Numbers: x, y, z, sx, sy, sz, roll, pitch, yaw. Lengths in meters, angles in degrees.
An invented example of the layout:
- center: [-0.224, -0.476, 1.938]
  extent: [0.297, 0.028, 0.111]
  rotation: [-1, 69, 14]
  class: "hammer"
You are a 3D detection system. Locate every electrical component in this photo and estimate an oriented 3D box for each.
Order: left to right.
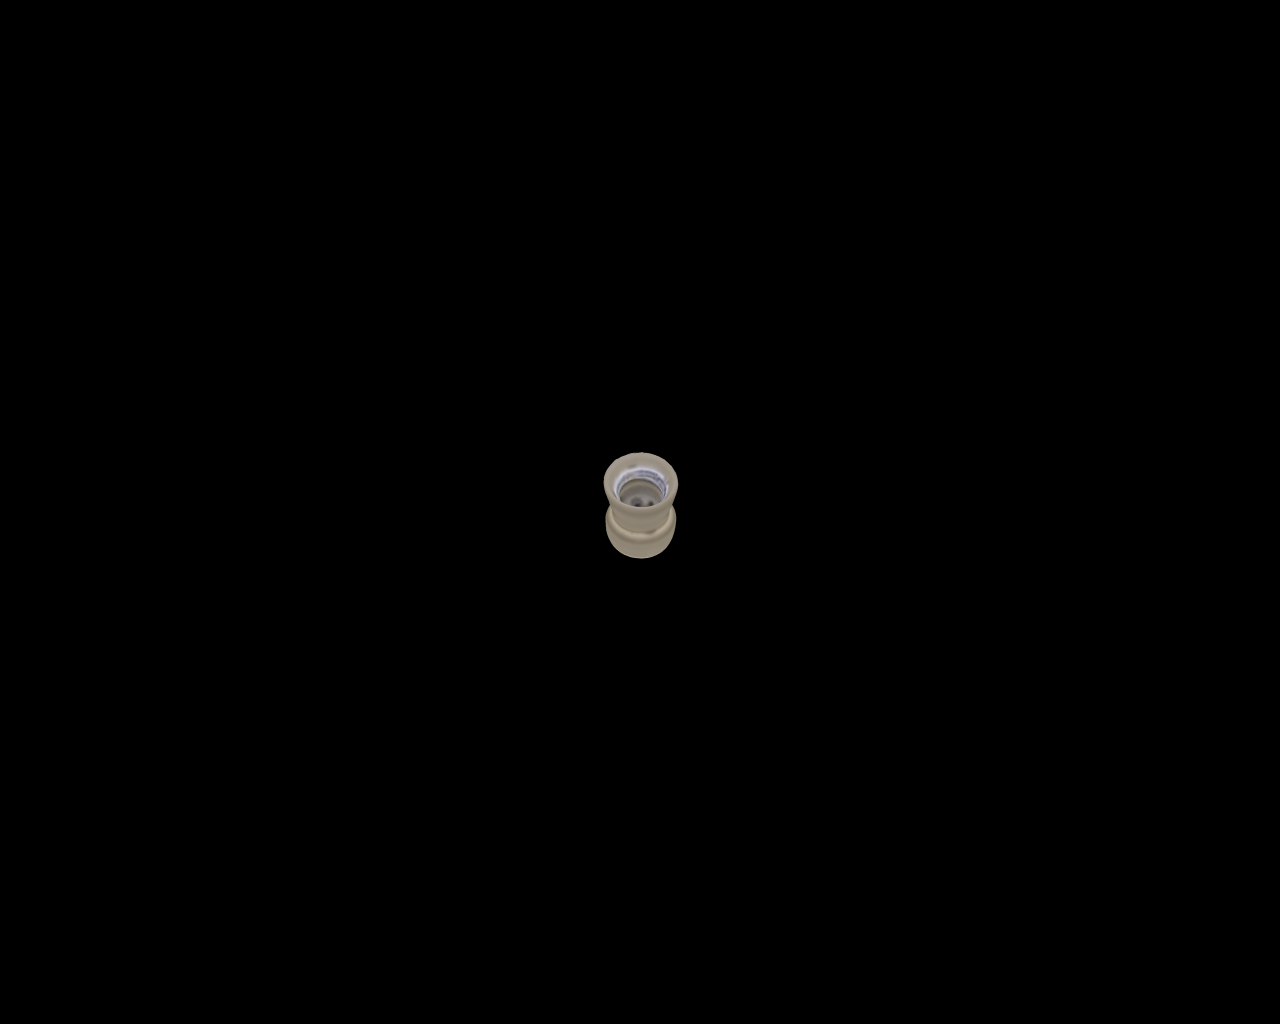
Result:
- center: [0.001, -0.003, 0.650]
  extent: [0.045, 0.045, 0.055]
  rotation: [0, -37, 0]
  class: "electrical component"
